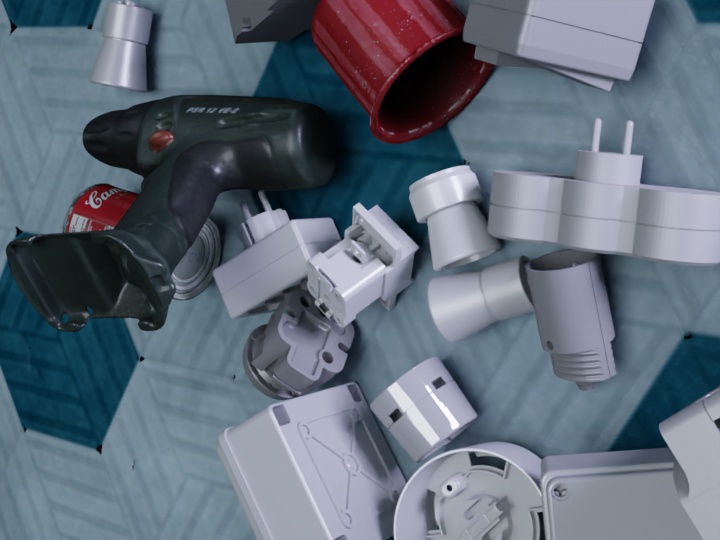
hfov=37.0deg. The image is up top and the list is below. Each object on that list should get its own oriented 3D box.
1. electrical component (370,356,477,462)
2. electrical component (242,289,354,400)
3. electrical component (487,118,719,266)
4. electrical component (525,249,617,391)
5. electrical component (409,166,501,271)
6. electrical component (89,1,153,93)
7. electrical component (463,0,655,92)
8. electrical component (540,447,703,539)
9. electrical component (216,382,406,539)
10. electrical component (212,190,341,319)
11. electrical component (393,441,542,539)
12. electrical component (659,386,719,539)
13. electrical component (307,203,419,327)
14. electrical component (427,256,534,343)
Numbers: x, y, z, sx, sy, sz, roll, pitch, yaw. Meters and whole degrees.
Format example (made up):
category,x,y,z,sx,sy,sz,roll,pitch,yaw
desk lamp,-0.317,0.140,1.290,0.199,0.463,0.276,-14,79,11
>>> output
category,x,y,z,sx,sy,sz,roll,pitch,yaw
electrical component,0.042,0.090,0.691,0.055,0.055,0.047,-45,74,29
electrical component,-0.045,0.054,0.737,0.058,0.078,0.057,35,133,-15
electrical component,0.140,-0.049,0.612,0.138,0.052,0.073,10,100,33
electrical component,0.127,0.032,0.632,0.043,0.043,0.081,-5,106,34
electrical component,0.059,-0.032,0.673,0.045,0.045,0.055,-24,81,33
electrical component,-0.180,-0.172,0.822,0.044,0.044,0.065,15,98,32
electrical component,0.115,-0.137,0.600,0.062,0.096,0.061,37,117,58
electrical component,0.158,0.157,0.596,0.109,0.056,0.108,-6,92,7
electrical component,-0.025,0.138,0.708,0.056,0.109,0.108,-34,76,29
electrical component,-0.062,-0.018,0.753,0.083,0.047,0.075,-30,78,32
electrical component,0.078,0.157,0.667,0.099,0.064,0.099,4,97,34
electrical component,0.209,0.090,0.520,0.062,0.150,0.089,-38,74,30
electrical component,0.000,0.000,0.696,0.042,0.064,0.081,45,158,21
electrical component,0.080,0.016,0.666,0.065,0.044,0.044,-20,84,29
